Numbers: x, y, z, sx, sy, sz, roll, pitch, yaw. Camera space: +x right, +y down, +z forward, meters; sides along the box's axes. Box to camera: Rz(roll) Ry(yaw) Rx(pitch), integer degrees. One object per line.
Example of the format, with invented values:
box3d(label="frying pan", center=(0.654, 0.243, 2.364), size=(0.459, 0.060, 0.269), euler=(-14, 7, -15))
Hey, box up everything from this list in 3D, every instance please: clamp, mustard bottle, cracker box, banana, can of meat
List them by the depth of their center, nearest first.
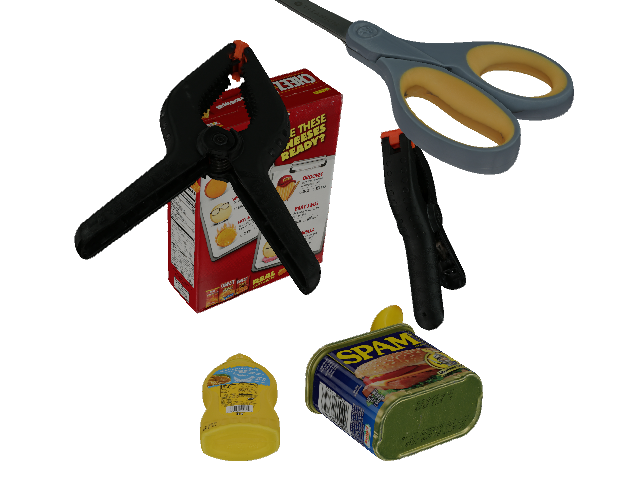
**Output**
box3d(label="clamp", center=(-0.063, -0.055, 0.759), size=(0.164, 0.210, 0.036), euler=(16, -34, 0))
box3d(label="can of meat", center=(0.054, 0.109, 0.767), size=(0.101, 0.057, 0.084), euler=(-12, 27, -33))
box3d(label="clamp", center=(0.085, -0.009, 0.921), size=(0.039, 0.171, 0.120), euler=(-17, 19, 17))
box3d(label="cracker box", center=(-0.070, -0.050, 1.071), size=(0.163, 0.214, 0.072), euler=(-21, 45, -31))
box3d(label="banana", center=(0.093, 0.128, 1.232), size=(0.069, 0.037, 0.198), euler=(7, 23, -22))
box3d(label="mustard bottle", center=(-0.102, 0.200, 1.353), size=(0.096, 0.058, 0.191), euler=(-3, 26, -3))

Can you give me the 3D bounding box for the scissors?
box3d(label="scissors", center=(0.043, -0.099, 0.526), size=(0.096, 0.016, 0.202), euler=(-19, 47, -21))
